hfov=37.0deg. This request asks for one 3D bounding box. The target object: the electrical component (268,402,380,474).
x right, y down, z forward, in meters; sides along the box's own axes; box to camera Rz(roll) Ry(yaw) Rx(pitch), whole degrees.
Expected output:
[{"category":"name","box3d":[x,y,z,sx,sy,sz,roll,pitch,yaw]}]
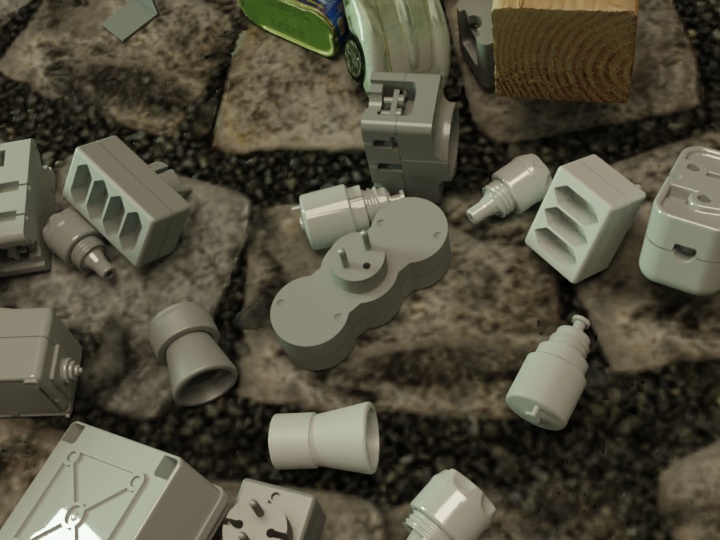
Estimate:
[{"category":"electrical component","box3d":[-0.024,0.105,0.666,0.065,0.044,0.044,-4,59,12]}]

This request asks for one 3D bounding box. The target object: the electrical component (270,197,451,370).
[{"category":"electrical component","box3d":[0.000,0.000,0.704,0.138,0.073,0.052,-39,62,-14]}]

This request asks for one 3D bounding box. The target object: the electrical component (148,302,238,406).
[{"category":"electrical component","box3d":[-0.111,0.055,0.707,0.045,0.045,0.055,-26,59,-7]}]

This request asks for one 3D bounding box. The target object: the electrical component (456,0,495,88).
[{"category":"electrical component","box3d":[0.123,-0.180,0.801,0.089,0.055,0.050,-22,59,-5]}]

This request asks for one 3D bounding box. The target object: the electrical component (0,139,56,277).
[{"category":"electrical component","box3d":[-0.260,-0.044,0.785,0.056,0.050,0.089,-9,58,4]}]

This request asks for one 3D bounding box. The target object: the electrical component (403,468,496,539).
[{"category":"electrical component","box3d":[0.046,0.150,0.627,0.043,0.043,0.062,37,73,26]}]

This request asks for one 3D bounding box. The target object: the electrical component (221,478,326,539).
[{"category":"electrical component","box3d":[-0.057,0.155,0.620,0.047,0.076,0.065,11,62,15]}]

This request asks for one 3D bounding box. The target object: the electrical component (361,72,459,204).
[{"category":"electrical component","box3d":[0.037,-0.090,0.742,0.056,0.089,0.050,5,61,12]}]

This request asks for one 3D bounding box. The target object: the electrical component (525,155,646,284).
[{"category":"electrical component","box3d":[0.160,-0.039,0.712,0.077,0.065,0.047,-21,54,-38]}]

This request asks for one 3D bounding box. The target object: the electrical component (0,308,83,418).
[{"category":"electrical component","box3d":[-0.228,0.059,0.712,0.096,0.061,0.061,-3,60,7]}]

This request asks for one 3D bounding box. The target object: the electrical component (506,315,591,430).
[{"category":"electrical component","box3d":[0.122,0.063,0.668,0.040,0.040,0.078,23,66,21]}]

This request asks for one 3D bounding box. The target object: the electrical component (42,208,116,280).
[{"category":"electrical component","box3d":[-0.197,-0.015,0.768,0.035,0.035,0.061,-42,65,-16]}]

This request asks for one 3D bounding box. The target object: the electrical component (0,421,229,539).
[{"category":"electrical component","box3d":[-0.150,0.155,0.626,0.109,0.056,0.108,9,59,40]}]

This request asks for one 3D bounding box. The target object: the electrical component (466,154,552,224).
[{"category":"electrical component","box3d":[0.101,-0.053,0.743,0.061,0.035,0.035,-34,60,-8]}]

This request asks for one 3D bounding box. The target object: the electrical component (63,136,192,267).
[{"category":"electrical component","box3d":[-0.155,-0.055,0.774,0.083,0.047,0.076,42,39,16]}]

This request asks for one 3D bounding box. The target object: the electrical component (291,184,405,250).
[{"category":"electrical component","box3d":[-0.007,-0.040,0.749,0.078,0.040,0.040,-15,59,0]}]

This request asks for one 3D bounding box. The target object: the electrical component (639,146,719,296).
[{"category":"electrical component","box3d":[0.217,-0.029,0.685,0.054,0.059,0.095,19,40,20]}]
